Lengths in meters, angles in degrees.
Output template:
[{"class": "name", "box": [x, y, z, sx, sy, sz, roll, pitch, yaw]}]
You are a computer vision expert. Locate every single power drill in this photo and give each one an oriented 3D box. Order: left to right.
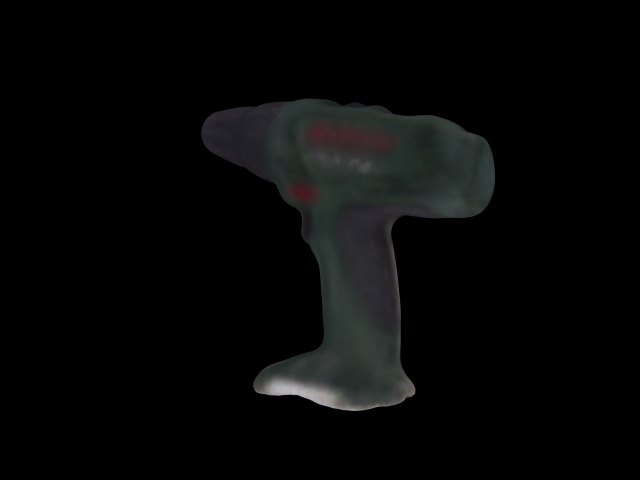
[{"class": "power drill", "box": [0.004, 0.001, 0.400, 0.228, 0.208, 0.076, 0, 0, 32]}]
